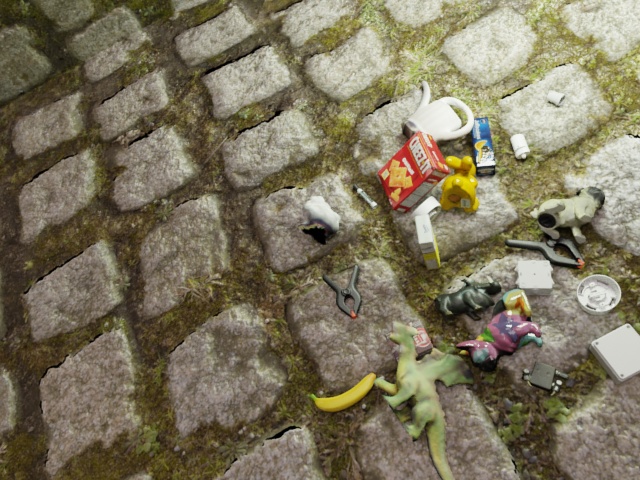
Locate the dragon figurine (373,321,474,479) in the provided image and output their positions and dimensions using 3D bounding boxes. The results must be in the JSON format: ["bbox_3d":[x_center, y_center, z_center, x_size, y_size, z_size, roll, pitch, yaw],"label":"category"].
[{"bbox_3d":[0.296,0.399,1.341,0.244,0.120,0.414,-34,74,-9],"label":"dragon figurine"}]

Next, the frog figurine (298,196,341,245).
[{"bbox_3d":[0.005,-0.086,1.707,0.137,0.120,0.163,20,55,-9],"label":"frog figurine"}]

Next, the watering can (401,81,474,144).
[{"bbox_3d":[0.381,-0.432,1.799,0.224,0.102,0.355,-33,44,0],"label":"watering can"}]
